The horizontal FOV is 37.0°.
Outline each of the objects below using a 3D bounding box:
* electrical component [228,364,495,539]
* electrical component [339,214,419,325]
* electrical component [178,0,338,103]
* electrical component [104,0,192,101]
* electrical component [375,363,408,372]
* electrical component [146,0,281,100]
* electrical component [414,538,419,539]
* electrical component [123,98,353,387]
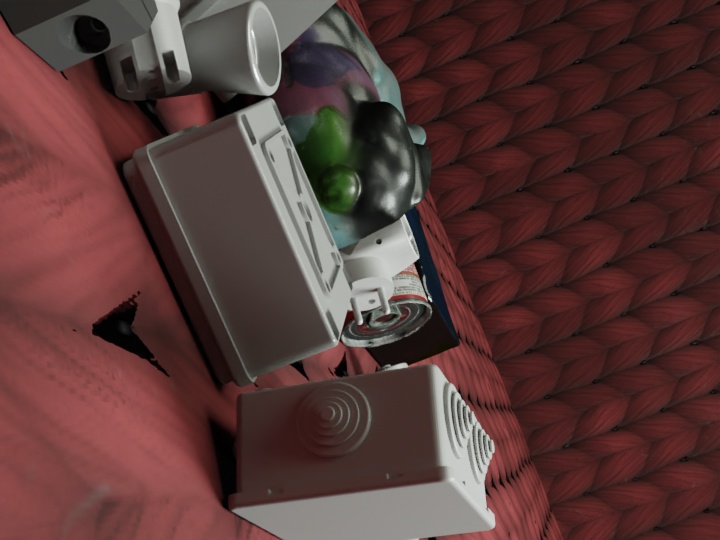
[{"bbox_3d":[0.003,0.079,0.442,0.099,0.100,0.048,54,29,-60],"label":"electrical component"},{"bbox_3d":[0.000,0.000,0.706,0.043,0.077,0.079,58,13,-54],"label":"electrical component"},{"bbox_3d":[-0.051,-0.147,0.569,0.057,0.113,0.078,47,-1,-12],"label":"electrical component"},{"bbox_3d":[-0.096,-0.103,0.473,0.040,0.040,0.046,28,46,-78],"label":"electrical component"},{"bbox_3d":[0.030,0.100,0.775,0.065,0.044,0.044,66,7,14],"label":"electrical component"},{"bbox_3d":[-0.075,-0.101,0.510,0.044,0.065,0.044,-4,90,-75],"label":"electrical component"},{"bbox_3d":[0.011,0.098,0.517,0.044,0.079,0.077,25,37,-41],"label":"electrical component"},{"bbox_3d":[-0.050,-0.017,0.491,0.108,0.056,0.108,-75,143,-77],"label":"electrical component"}]
